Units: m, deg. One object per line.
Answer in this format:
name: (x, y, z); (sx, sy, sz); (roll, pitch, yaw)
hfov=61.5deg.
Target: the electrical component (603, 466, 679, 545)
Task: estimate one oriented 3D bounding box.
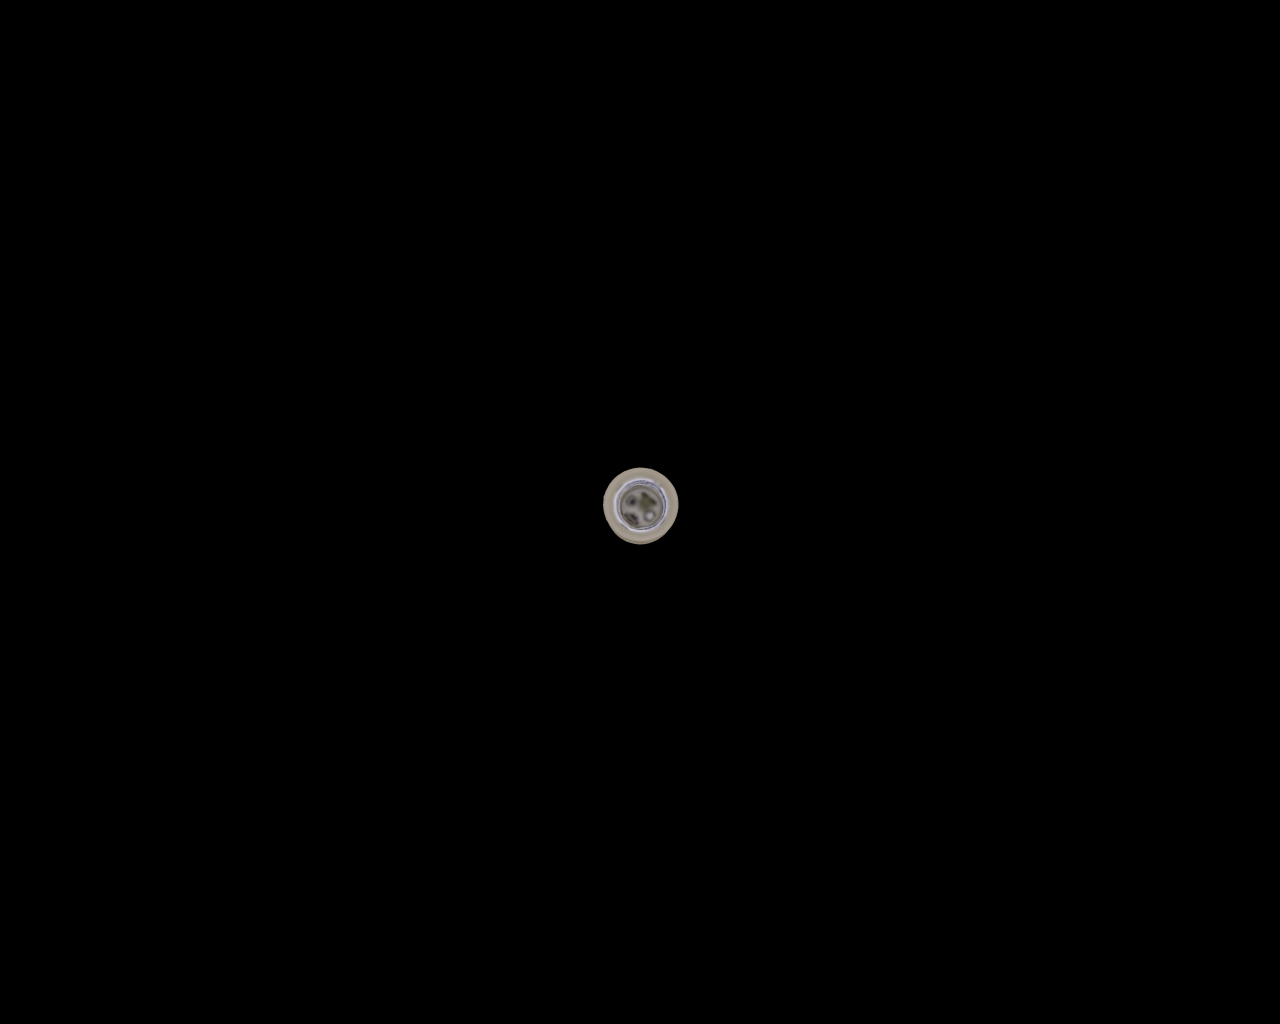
electrical component: (0.001, -0.003, 0.650); (0.045, 0.045, 0.055); (0, -4, 0)
